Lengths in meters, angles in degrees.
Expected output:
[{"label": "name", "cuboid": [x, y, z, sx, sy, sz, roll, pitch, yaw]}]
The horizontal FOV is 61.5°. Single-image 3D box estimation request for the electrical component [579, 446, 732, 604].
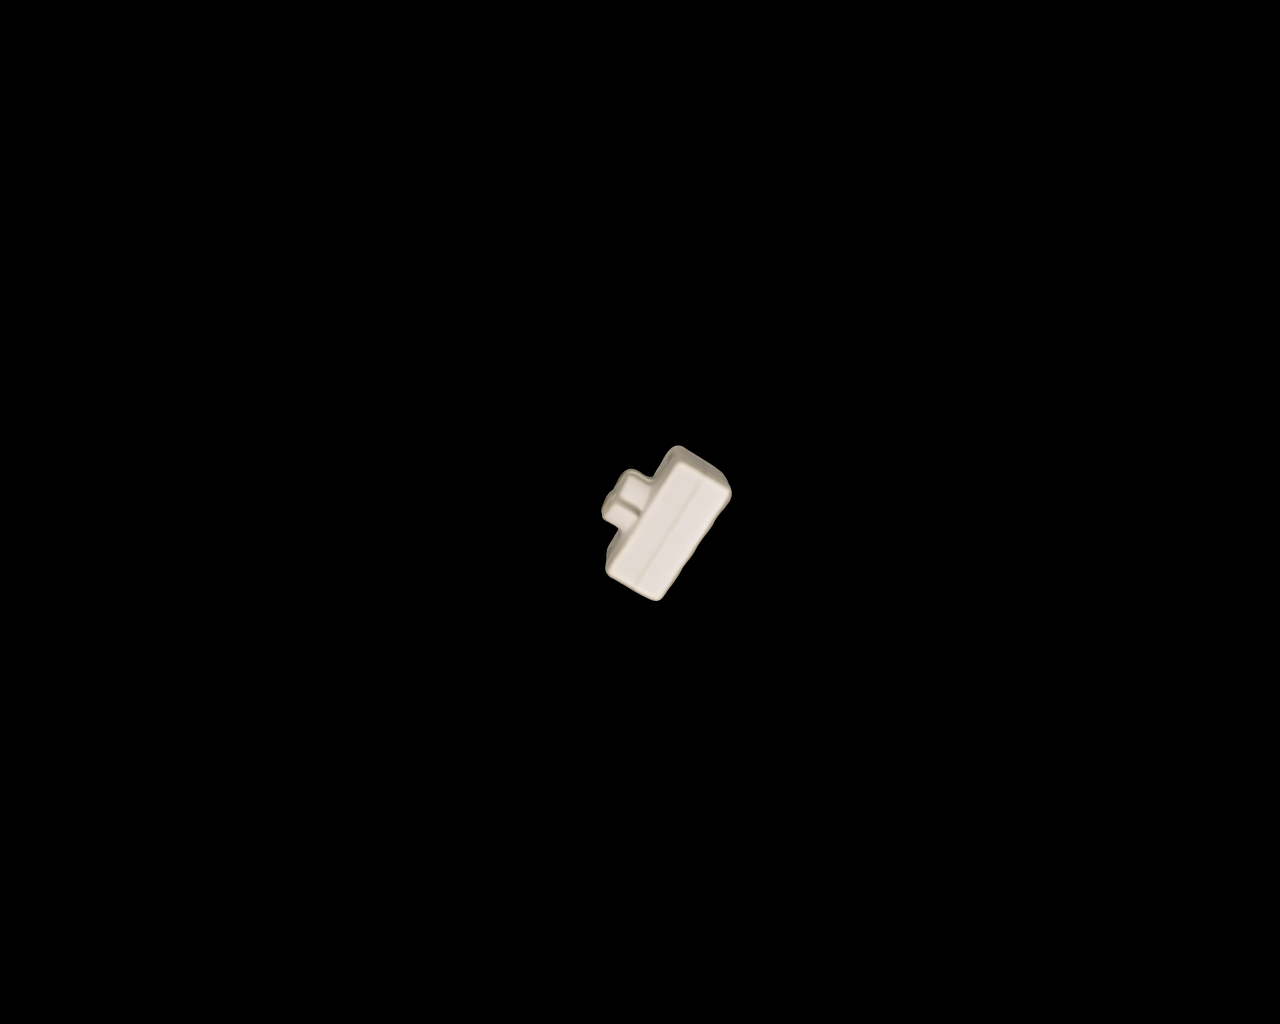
[{"label": "electrical component", "cuboid": [0.001, -0.003, 0.650, 0.076, 0.083, 0.047, 31, 11, -7]}]
